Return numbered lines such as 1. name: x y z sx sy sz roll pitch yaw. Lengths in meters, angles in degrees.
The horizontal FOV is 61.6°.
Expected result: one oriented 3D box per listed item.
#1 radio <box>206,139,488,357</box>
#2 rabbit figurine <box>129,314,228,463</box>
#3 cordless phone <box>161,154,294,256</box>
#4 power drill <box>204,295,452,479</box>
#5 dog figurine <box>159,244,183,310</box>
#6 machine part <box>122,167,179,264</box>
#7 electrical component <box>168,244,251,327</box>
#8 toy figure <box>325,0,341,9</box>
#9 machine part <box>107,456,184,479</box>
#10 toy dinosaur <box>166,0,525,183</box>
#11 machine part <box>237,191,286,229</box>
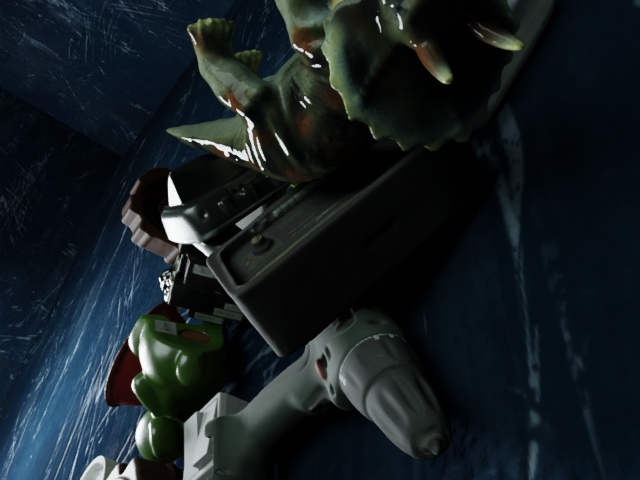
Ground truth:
1. radio: 0.018 -0.015 0.466 0.229 0.073 0.131 -38 23 -13
2. rabbit figurine: -0.165 0.195 0.642 0.159 0.121 0.170 31 108 58
3. cordless phone: -0.063 -0.017 0.577 0.146 0.184 0.088 -38 -23 -36
4. power drill: -0.010 0.137 0.436 0.207 0.086 0.232 -55 25 16
5. dog figurine: -0.171 0.019 0.839 0.172 0.121 0.190 -11 67 61
6. machine part: -0.267 -0.044 0.970 0.056 0.179 0.179 -37 33 40
7. electrical component: -0.122 0.051 0.660 0.134 0.115 0.058 120 164 -47
8. toy figure: 0.060 -0.261 0.600 0.180 0.089 0.082 -27 25 48
9. machine part: -0.200 0.344 0.539 0.201 0.087 0.201 -59 27 2
10. toy dinosaur: -0.007 -0.116 0.434 0.405 0.131 0.192 -33 77 52
11. machine part: -0.091 0.009 0.712 0.243 0.079 0.079 -38 33 37
